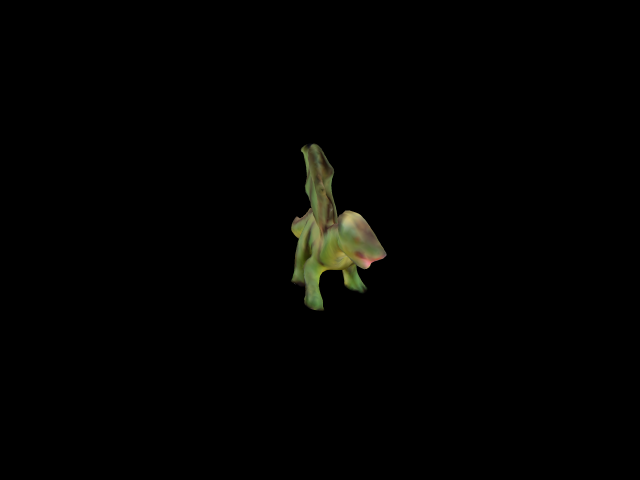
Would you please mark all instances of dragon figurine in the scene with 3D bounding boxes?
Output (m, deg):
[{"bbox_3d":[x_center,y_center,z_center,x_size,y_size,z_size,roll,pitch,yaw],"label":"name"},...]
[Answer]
[{"bbox_3d":[0.003,-0.043,0.850,0.122,0.238,0.417,-8,28,-17],"label":"dragon figurine"}]
